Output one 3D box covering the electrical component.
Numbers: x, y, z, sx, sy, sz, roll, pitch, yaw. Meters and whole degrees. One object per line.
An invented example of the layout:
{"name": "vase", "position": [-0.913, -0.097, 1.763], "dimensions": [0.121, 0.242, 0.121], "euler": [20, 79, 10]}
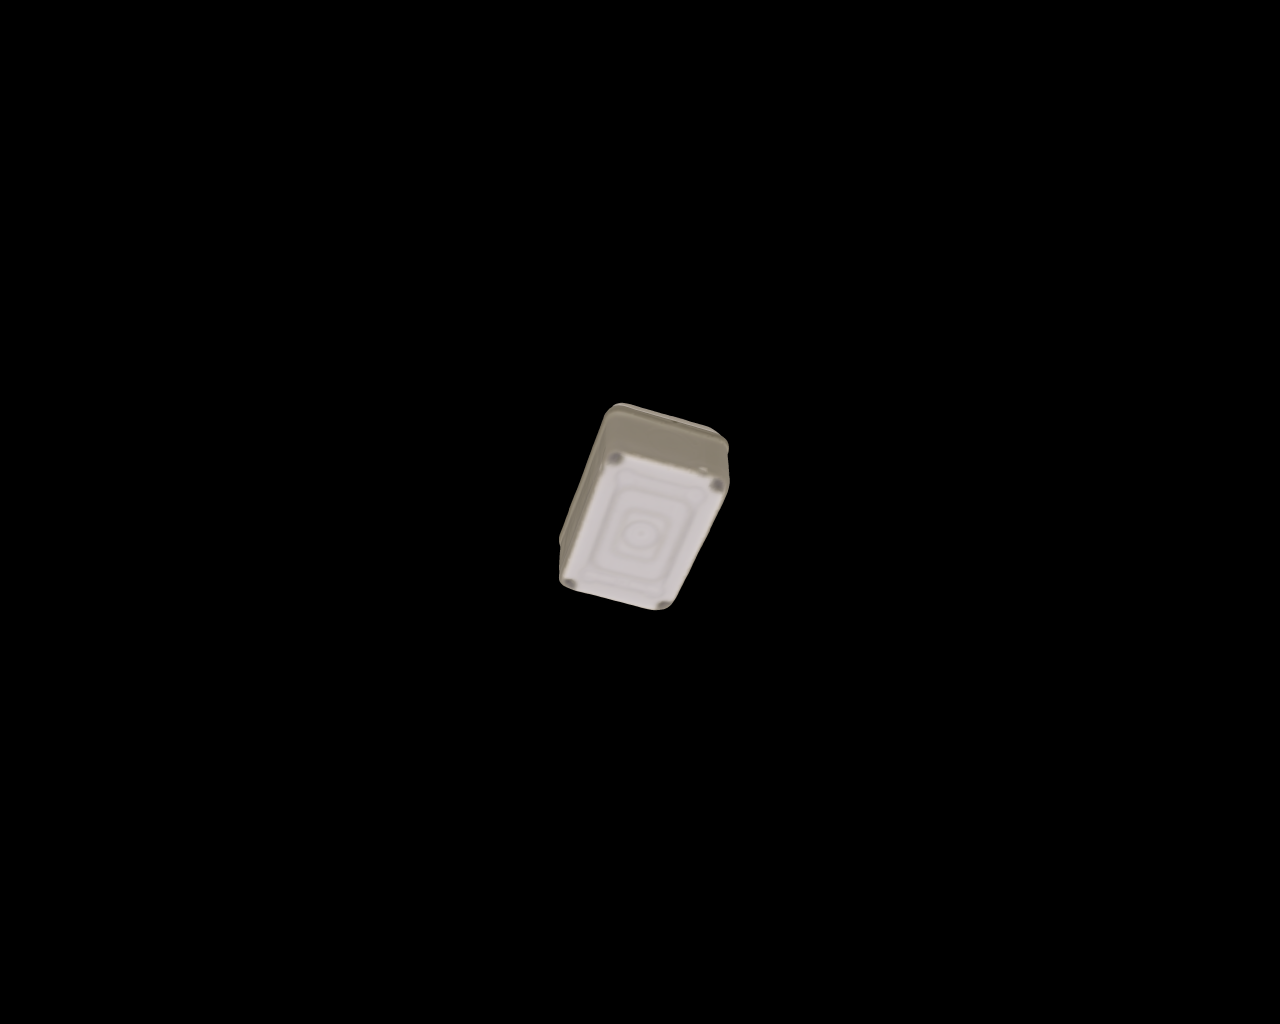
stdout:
{"name": "electrical component", "position": [0.001, -0.003, 0.650], "dimensions": [0.078, 0.113, 0.057], "euler": [15, 36, -11]}
